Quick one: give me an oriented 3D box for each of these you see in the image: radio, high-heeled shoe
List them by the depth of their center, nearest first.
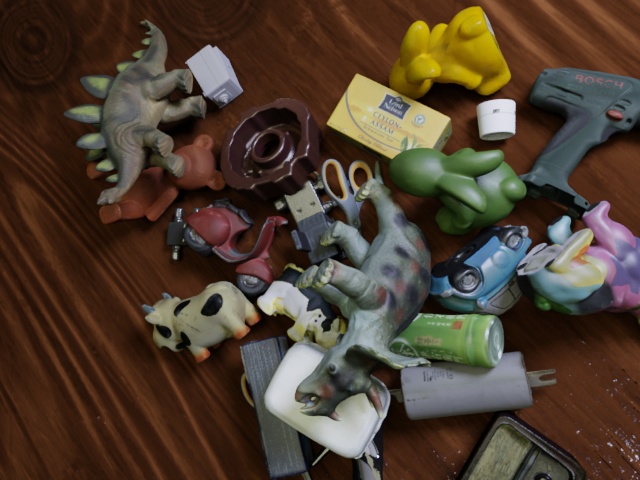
[{"bbox_3d":[0.243,0.359,0.720,0.131,0.073,0.229,30,92,19],"label":"radio"},{"bbox_3d":[0.099,0.344,0.775,0.145,0.086,0.249,-42,81,-11],"label":"high-heeled shoe"}]

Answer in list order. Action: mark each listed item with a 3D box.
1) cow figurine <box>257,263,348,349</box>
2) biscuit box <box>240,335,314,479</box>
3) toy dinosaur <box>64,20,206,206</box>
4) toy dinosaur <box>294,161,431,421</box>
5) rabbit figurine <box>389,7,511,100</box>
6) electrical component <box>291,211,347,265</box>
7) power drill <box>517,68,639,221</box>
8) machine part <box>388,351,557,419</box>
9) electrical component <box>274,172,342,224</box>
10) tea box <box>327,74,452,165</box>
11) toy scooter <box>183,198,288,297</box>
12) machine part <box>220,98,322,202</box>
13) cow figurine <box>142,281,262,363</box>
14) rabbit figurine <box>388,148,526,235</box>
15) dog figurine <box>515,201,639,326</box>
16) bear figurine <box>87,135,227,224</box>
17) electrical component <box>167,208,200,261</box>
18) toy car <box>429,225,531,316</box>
[{"bbox_3d":[-0.010,0.115,0.837,0.167,0.068,0.098,37,88,17],"label":"cow figurine"},{"bbox_3d":[-0.064,0.251,0.817,0.063,0.059,0.202,-16,77,10],"label":"biscuit box"},{"bbox_3d":[-0.300,-0.231,0.893,0.199,0.105,0.471,1,51,6],"label":"toy dinosaur"},{"bbox_3d":[0.088,0.048,0.732,0.192,0.131,0.405,40,51,-10],"label":"toy dinosaur"},{"bbox_3d":[0.179,-0.260,0.804,0.173,0.162,0.121,-18,89,31],"label":"rabbit figurine"},{"bbox_3d":[-0.002,-0.002,0.822,0.048,0.119,0.075,-24,74,12],"label":"electrical component"},{"bbox_3d":[0.387,-0.134,0.747,0.232,0.086,0.207,28,95,20],"label":"power drill"},{"bbox_3d":[0.203,0.204,0.753,0.243,0.079,0.079,-10,79,15],"label":"machine part"},{"bbox_3d":[-0.022,-0.066,0.878,0.102,0.045,0.078,-32,88,11],"label":"electrical component"},{"bbox_3d":[0.109,-0.175,0.841,0.170,0.068,0.098,30,92,19],"label":"tea box"},{"bbox_3d":[-0.130,-0.008,0.883,0.184,0.075,0.135,39,96,12],"label":"toy scooter"},{"bbox_3d":[-0.080,-0.145,0.877,0.179,0.056,0.179,-11,61,21],"label":"machine part"},{"bbox_3d":[-0.202,0.126,0.868,0.195,0.085,0.127,-31,93,30],"label":"cow figurine"},{"bbox_3d":[0.179,-0.072,0.731,0.170,0.159,0.121,13,92,-23],"label":"rabbit figurine"},{"bbox_3d":[0.380,0.067,0.682,0.219,0.108,0.191,45,64,2],"label":"dog figurine"},{"bbox_3d":[-0.270,-0.105,0.915,0.196,0.132,0.120,-20,82,19],"label":"bear figurine"},{"bbox_3d":[-0.236,-0.010,0.943,0.063,0.021,0.094,2,82,16],"label":"electrical component"},{"bbox_3d":[0.236,0.053,0.762,0.162,0.109,0.103,-38,96,-6],"label":"toy car"}]
